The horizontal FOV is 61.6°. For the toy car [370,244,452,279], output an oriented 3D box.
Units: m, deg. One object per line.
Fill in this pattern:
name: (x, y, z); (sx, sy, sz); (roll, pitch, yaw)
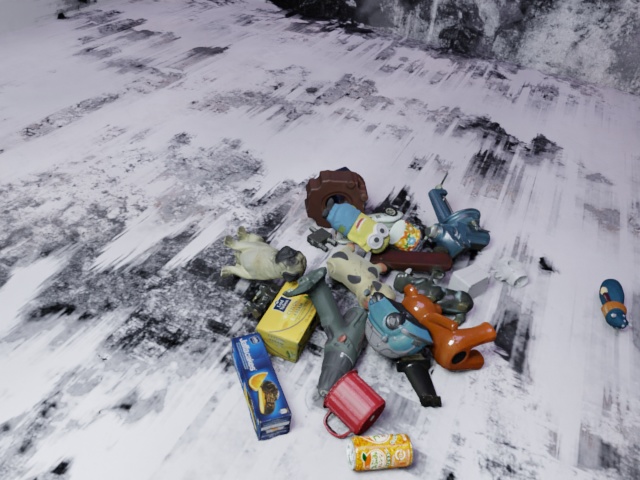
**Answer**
toy car: (0.226, 0.055, 1.339); (0.202, 0.053, 0.089); (2, 45, 16)

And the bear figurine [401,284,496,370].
bear figurine: (0.257, 0.183, 1.149); (0.132, 0.120, 0.196); (-5, 34, -22)

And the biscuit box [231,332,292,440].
biscuit box: (-0.115, 0.269, 1.013); (0.063, 0.059, 0.203); (-9, 41, -21)

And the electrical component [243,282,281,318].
electrical component: (-0.128, 0.131, 1.182); (0.045, 0.078, 0.102); (33, 36, 1)

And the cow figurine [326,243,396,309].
cow figurine: (0.095, 0.094, 1.256); (0.195, 0.085, 0.127); (36, 40, 28)

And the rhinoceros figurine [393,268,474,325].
rhinoceros figurine: (0.263, 0.126, 1.252); (0.190, 0.073, 0.112); (18, 40, 12)

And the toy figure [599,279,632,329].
toy figure: (0.714, 0.160, 1.301); (0.064, 0.057, 0.154); (11, 42, 13)

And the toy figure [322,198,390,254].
toy figure: (0.093, -0.035, 1.336); (0.180, 0.082, 0.089); (30, 10, 8)

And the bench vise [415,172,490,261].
bench vise: (0.345, -0.054, 1.443); (0.223, 0.128, 0.241); (-2, 56, -24)

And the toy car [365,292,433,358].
toy car: (0.143, 0.183, 1.094); (0.109, 0.103, 0.162); (29, 8, -36)

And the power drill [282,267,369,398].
power drill: (0.014, 0.169, 1.074); (0.207, 0.086, 0.232); (55, 36, -5)

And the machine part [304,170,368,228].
machine part: (0.043, -0.106, 1.438); (0.179, 0.179, 0.056); (2, 41, -7)

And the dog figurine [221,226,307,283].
dog figurine: (-0.110, 0.045, 1.235); (0.191, 0.121, 0.172); (8, 19, 11)

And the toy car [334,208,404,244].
toy car: (0.134, -0.036, 1.434); (0.202, 0.073, 0.056); (-9, 46, -21)

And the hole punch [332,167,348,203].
hole punch: (0.063, -0.143, 1.553); (0.142, 0.092, 0.116); (-25, 52, -40)

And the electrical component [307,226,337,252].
electrical component: (-0.003, -0.004, 1.414); (0.094, 0.021, 0.063); (35, 46, 30)

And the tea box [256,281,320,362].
tea box: (-0.059, 0.168, 1.147); (0.098, 0.068, 0.170); (17, 40, 12)

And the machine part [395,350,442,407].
machine part: (0.200, 0.275, 1.081); (0.084, 0.039, 0.139); (2, 35, -21)
